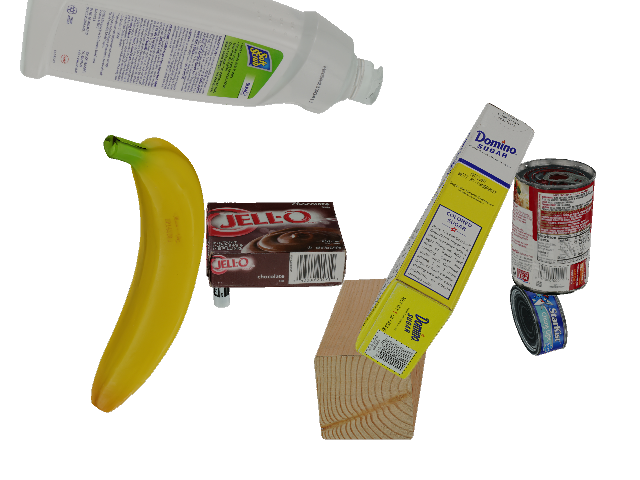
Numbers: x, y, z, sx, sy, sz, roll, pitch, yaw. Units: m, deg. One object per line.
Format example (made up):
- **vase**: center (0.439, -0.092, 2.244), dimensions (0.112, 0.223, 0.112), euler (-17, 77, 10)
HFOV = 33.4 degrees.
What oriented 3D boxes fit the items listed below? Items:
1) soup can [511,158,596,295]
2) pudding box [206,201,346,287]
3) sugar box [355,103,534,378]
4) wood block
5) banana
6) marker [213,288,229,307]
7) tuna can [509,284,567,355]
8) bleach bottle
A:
- **soup can**: center (0.201, -0.012, 0.922), dimensions (0.068, 0.102, 0.068), euler (-2, 24, 1)
- **pudding box**: center (-0.039, 0.002, 0.895), dimensions (0.113, 0.039, 0.090), euler (1, 29, -8)
- **sugar box**: center (0.085, -0.002, 0.713), dimensions (0.048, 0.176, 0.093), euler (31, -37, 4)
- **wood block**: center (0.057, 0.115, 1.091), dimensions (0.091, 0.090, 0.206), euler (-2, 18, 10)
- **banana**: center (-0.100, 0.015, 0.620), dimensions (0.069, 0.198, 0.037), euler (-15, 41, -31)
- **marker**: center (-0.114, 0.023, 1.211), dimensions (0.020, 0.121, 0.020), euler (1, 33, -1)
- **tuna can**: center (0.246, 0.086, 1.210), dimensions (0.033, 0.086, 0.086), euler (-15, 2, -7)
- **bleach bottle**: center (-0.080, -0.137, 0.765), dimensions (0.250, 0.068, 0.103), euler (13, -38, -12)
